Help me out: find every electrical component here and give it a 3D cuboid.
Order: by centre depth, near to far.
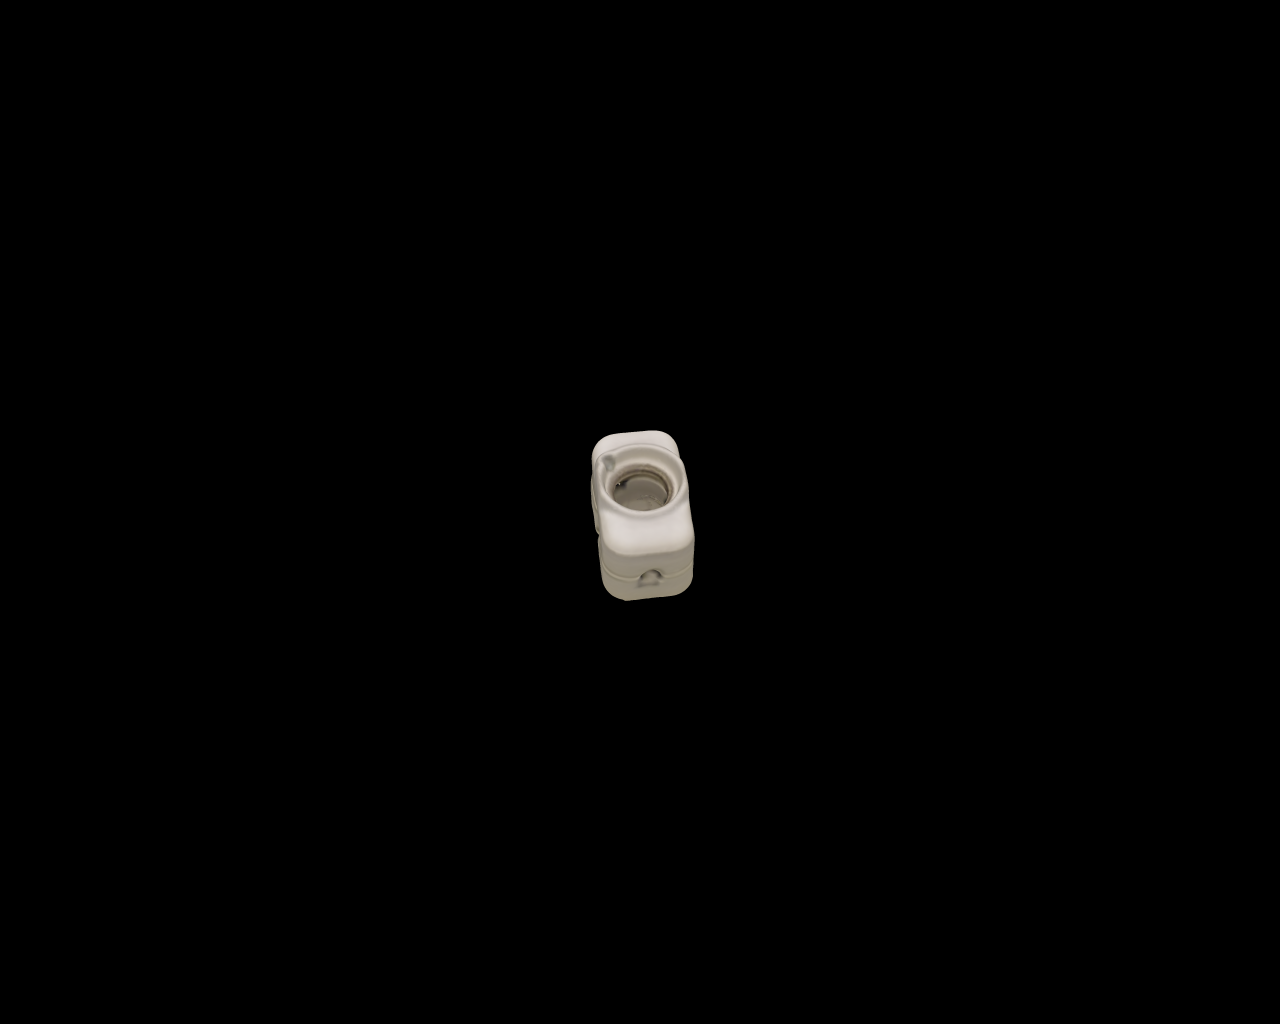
[{"bbox_3d":[0.001,-0.003,0.650,0.054,0.095,0.059,-5,-39,-4],"label":"electrical component"}]
